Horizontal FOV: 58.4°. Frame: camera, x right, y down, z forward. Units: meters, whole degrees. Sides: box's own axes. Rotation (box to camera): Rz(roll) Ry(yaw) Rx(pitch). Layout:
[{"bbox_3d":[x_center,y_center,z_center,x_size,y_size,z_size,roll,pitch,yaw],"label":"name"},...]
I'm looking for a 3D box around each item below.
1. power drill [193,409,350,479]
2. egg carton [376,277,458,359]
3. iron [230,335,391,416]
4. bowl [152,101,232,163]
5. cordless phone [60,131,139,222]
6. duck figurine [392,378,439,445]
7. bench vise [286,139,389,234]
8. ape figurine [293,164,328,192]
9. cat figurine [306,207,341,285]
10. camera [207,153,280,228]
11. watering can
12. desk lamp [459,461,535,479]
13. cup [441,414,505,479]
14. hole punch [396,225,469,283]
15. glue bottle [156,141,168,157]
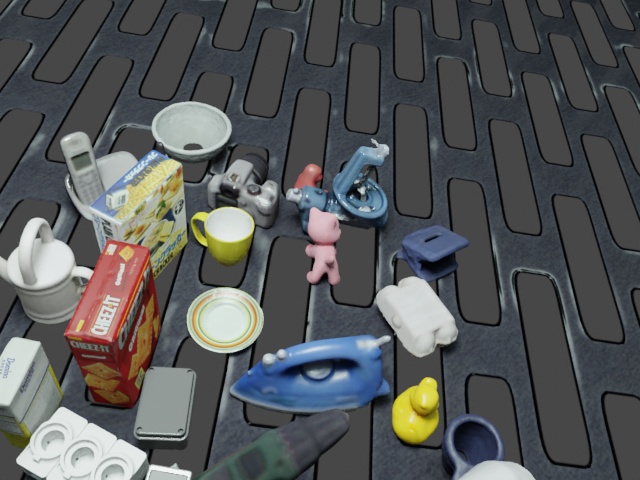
[{"bbox_3d":[-0.074,0.316,0.757,0.230,0.208,0.075,-21,58,-25],"label":"power drill"},{"bbox_3d":[0.173,0.138,1.037,0.107,0.069,0.150,-20,58,-24],"label":"egg carton"},{"bbox_3d":[-0.012,0.200,0.906,0.259,0.141,0.118,-4,52,-13],"label":"iron"},{"bbox_3d":[-0.275,-0.220,1.239,0.167,0.075,0.167,5,51,-6],"label":"bowl"},{"bbox_3d":[-0.407,-0.136,1.075,0.094,0.185,0.148,41,56,21],"label":"cordless phone"},{"bbox_3d":[0.160,0.269,0.918,0.077,0.086,0.105,24,51,9],"label":"duck figurine"},{"bbox_3d":[0.049,-0.092,1.102,0.208,0.220,0.121,-15,55,-21],"label":"bench vise"},{"bbox_3d":[-0.018,-0.119,1.195,0.076,0.092,0.077,-10,54,-18],"label":"ape figurine"},{"bbox_3d":[0.010,0.004,1.084,0.067,0.118,0.127,-1,52,-11],"label":"cat figurine"},{"bbox_3d":[-0.140,-0.116,1.164,0.143,0.101,0.137,20,51,6],"label":"camera"},{"bbox_3d":[-0.451,0.046,0.915,0.173,0.194,0.100,-9,54,-17],"label":"watering can"},{"bbox_3d":[0.161,0.371,0.753,0.203,0.213,0.118,1,51,-10],"label":"desk lamp"},{"bbox_3d":[0.217,0.335,0.869,0.091,0.095,0.118,29,52,13],"label":"cup"},{"bbox_3d":[0.221,0.015,1.131,0.109,0.091,0.101,-23,59,-26],"label":"hole punch"},{"bbox_3d":[-0.297,-0.119,1.090,0.037,0.173,0.078,-26,60,-27],"label":"glue bottle"}]
